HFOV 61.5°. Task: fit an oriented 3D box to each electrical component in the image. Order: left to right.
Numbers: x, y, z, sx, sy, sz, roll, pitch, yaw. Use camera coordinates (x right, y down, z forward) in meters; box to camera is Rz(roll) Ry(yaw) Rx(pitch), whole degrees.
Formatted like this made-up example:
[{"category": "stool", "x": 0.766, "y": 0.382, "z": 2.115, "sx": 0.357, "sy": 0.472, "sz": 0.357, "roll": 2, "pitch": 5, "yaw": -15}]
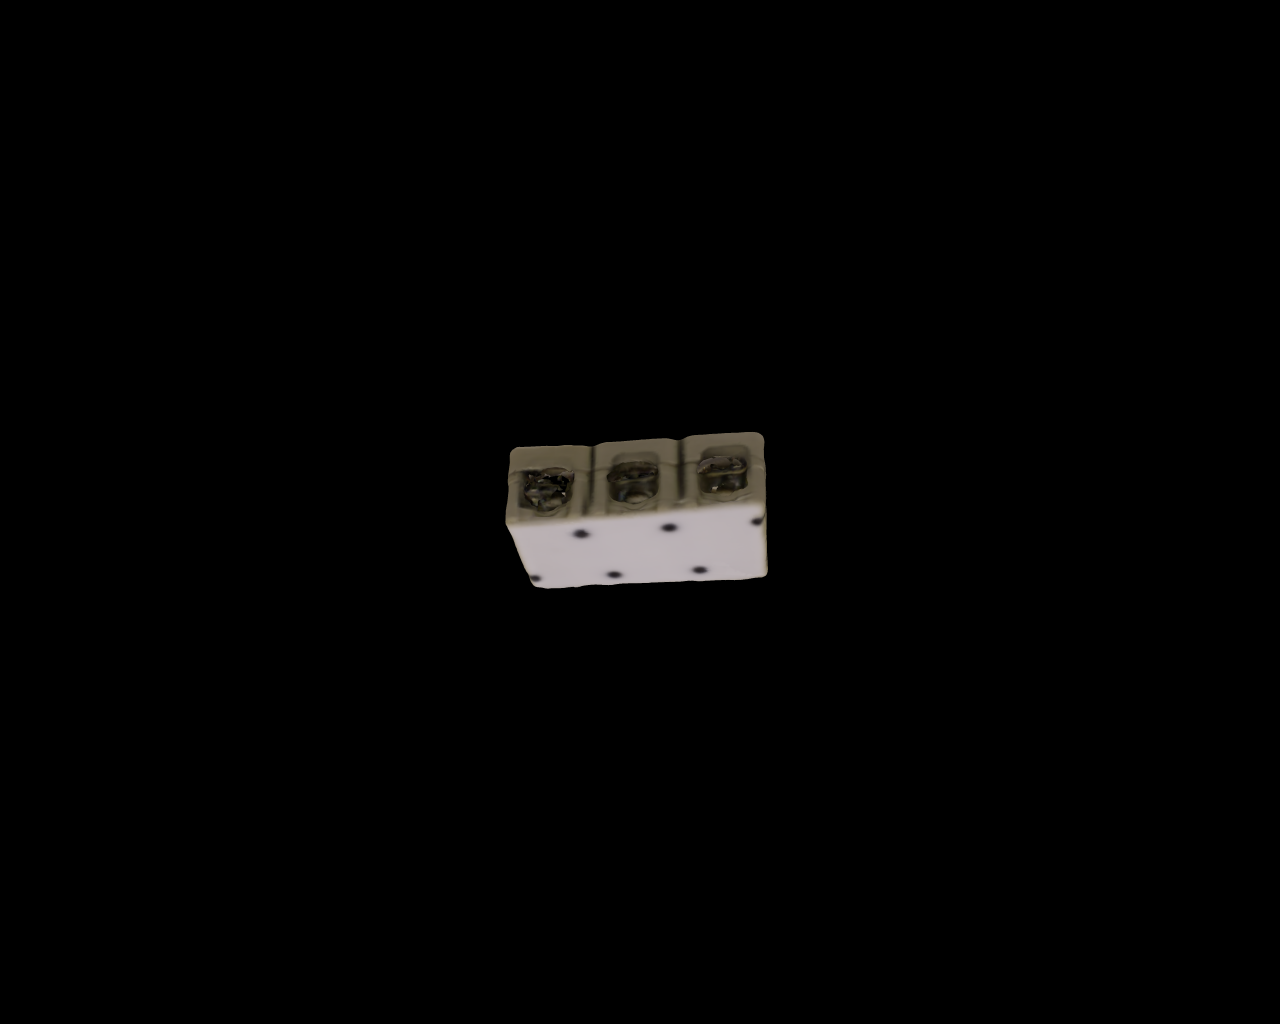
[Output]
[{"category": "electrical component", "x": 0.001, "y": -0.003, "z": 0.650, "sx": 0.150, "sy": 0.062, "sz": 0.089, "roll": -3, "pitch": -32, "yaw": 5}]
